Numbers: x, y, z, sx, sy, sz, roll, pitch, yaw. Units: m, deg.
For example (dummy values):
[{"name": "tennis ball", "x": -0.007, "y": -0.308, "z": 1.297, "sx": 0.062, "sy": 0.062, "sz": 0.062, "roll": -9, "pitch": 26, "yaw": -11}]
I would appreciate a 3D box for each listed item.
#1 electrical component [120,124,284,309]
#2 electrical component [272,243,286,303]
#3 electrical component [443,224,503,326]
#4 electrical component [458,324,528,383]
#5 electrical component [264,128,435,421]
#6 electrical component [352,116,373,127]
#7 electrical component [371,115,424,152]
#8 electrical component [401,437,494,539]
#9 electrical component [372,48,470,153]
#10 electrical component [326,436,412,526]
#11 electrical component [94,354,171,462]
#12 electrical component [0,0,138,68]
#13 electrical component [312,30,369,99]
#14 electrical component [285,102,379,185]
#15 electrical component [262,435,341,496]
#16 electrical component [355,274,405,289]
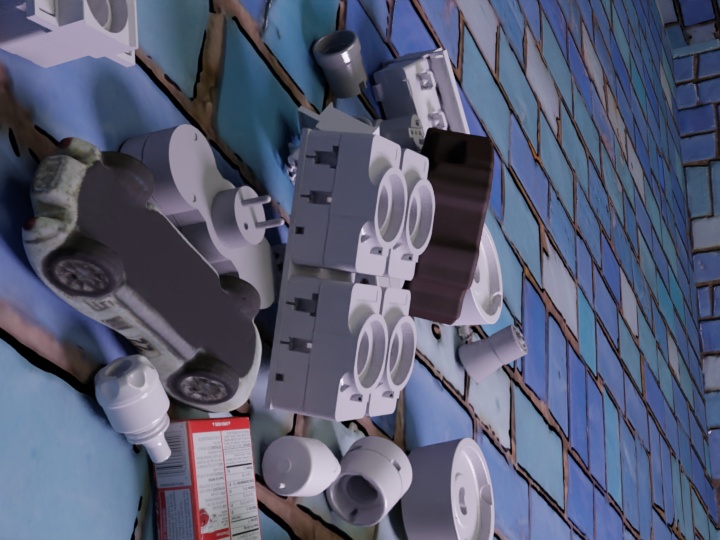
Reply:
[{"name": "electrical component", "x": -0.083, "y": -0.031, "z": 0.669, "sx": 0.052, "sy": 0.074, "sz": 0.138, "roll": -74, "pitch": 146, "yaw": -44}, {"name": "electrical component", "x": -0.044, "y": 0.002, "z": 0.780, "sx": 0.055, "sy": 0.045, "sz": 0.045, "roll": -8, "pitch": 88, "yaw": -66}, {"name": "electrical component", "x": 0.096, "y": 0.004, "z": 1.072, "sx": 0.108, "sy": 0.060, "sz": 0.108, "roll": 37, "pitch": 48, "yaw": -57}, {"name": "electrical component", "x": 0.142, "y": 0.085, "z": 1.125, "sx": 0.044, "sy": 0.065, "sz": 0.044, "roll": 50, "pitch": 21, "yaw": -28}, {"name": "electrical component", "x": -0.002, "y": 0.006, "z": 0.741, "sx": 0.105, "sy": 0.060, "sz": 0.186, "roll": 9, "pitch": 88, "yaw": -66}, {"name": "electrical component", "x": 0.000, "y": -0.093, "z": 0.921, "sx": 0.065, "sy": 0.044, "sz": 0.044, "roll": 63, "pitch": 29, "yaw": -44}, {"name": "electrical component", "x": 0.033, "y": -0.123, "z": 0.998, "sx": 0.040, "sy": 0.046, "sz": 0.040, "roll": -10, "pitch": 90, "yaw": -66}, {"name": "electrical component", "x": 0.071, "y": 0.203, "z": 0.940, "sx": 0.108, "sy": 0.060, "sz": 0.108, "roll": -10, "pitch": 90, "yaw": -66}, {"name": "electrical component", "x": 0.061, "y": -0.145, "z": 1.045, "sx": 0.063, "sy": 0.079, "sz": 0.121, "roll": -34, "pitch": 114, "yaw": -40}, {"name": "electrical component", "x": 0.006, "y": 0.162, "z": 0.820, "sx": 0.047, "sy": 0.055, "sz": 0.055, "roll": -41, "pitch": 118, "yaw": -59}, {"name": "electrical component", "x": -0.121, "y": 0.079, "z": 0.592, "sx": 0.035, "sy": 0.035, "sz": 0.061, "roll": -61, "pitch": 137, "yaw": -55}, {"name": "electrical component", "x": -0.159, "y": -0.174, "z": 0.569, "sx": 0.079, "sy": 0.063, "sz": 0.121, "roll": 18, "pitch": 65, "yaw": -64}, {"name": "electrical component", "x": -0.015, "y": -0.176, "z": 0.922, "sx": 0.040, "sy": 0.040, "sz": 0.046, "roll": -75, "pitch": 152, "yaw": -44}, {"name": "electrical component", "x": -0.021, "y": -0.087, "z": 0.833, "sx": 0.063, "sy": 0.081, "sz": 0.042, "roll": -52, "pitch": 158, "yaw": -24}, {"name": "electrical component", "x": -0.036, "y": 0.138, "z": 0.751, "sx": 0.078, "sy": 0.040, "sz": 0.040, "roll": 25, "pitch": 59, "yaw": -62}, {"name": "electrical component", "x": 0.000, "y": 0.000, "z": 0.867, "sx": 0.059, "sy": 0.054, "sz": 0.095, "roll": 8, "pitch": 74, "yaw": -65}]
